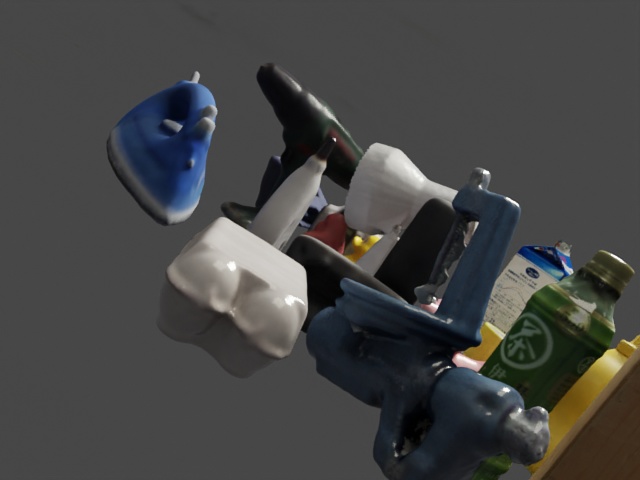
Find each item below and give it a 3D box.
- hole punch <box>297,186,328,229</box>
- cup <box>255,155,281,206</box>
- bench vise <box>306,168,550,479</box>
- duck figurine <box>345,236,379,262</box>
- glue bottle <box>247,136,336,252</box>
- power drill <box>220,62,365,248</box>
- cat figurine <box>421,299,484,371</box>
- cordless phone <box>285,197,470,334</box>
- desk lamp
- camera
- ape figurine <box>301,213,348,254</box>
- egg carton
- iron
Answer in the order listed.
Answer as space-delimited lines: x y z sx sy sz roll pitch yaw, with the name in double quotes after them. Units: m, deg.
-0.026 -0.080 1.112 0.100 0.091 0.109 39 10 26 "hole punch"
-0.063 -0.082 0.981 0.091 0.095 0.118 36 9 7 "cup"
0.106 0.064 0.441 0.206 0.219 0.122 40 10 29 "bench vise"
0.076 0.037 0.891 0.104 0.086 0.078 41 11 33 "duck figurine"
-0.032 -0.041 0.636 0.037 0.173 0.078 36 9 7 "glue bottle"
-0.043 -0.102 0.798 0.231 0.208 0.075 27 12 -40 "power drill"
0.145 0.118 0.625 0.128 0.117 0.067 34 9 -6 "cat figurine"
0.049 0.020 0.575 0.147 0.185 0.094 35 9 0 "cordless phone"
0.103 0.004 0.760 0.203 0.213 0.118 38 10 17 "desk lamp"
0.060 -0.013 1.046 0.143 0.100 0.137 34 9 -1 "camera"
0.007 0.003 0.806 0.078 0.092 0.076 28 11 -35 "ape figurine"
-0.063 0.040 0.440 0.107 0.069 0.150 33 9 -10 "egg carton"
-0.164 -0.122 0.680 0.119 0.141 0.257 29 11 -31 "iron"
